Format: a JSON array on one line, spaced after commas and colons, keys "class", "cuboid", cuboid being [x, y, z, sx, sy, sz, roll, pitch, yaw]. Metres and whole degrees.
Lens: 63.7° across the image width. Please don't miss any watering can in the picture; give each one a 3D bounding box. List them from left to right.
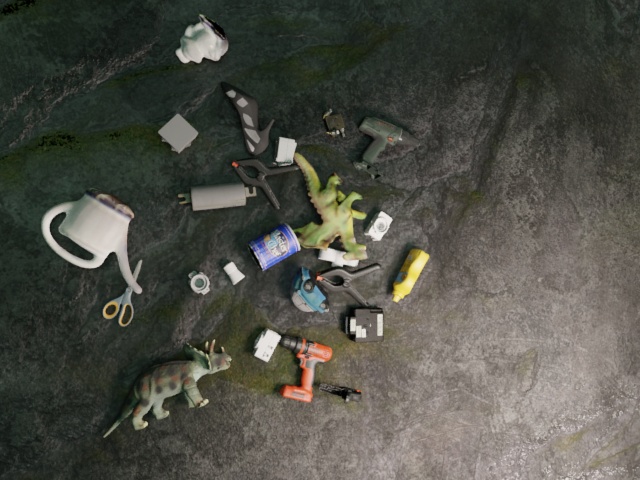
[{"class": "watering can", "cuboid": [-0.628, -0.010, 1.511, 0.346, 0.103, 0.226, 33, 77, -10]}]

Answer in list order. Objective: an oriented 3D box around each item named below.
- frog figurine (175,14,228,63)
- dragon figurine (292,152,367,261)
[{"class": "frog figurine", "cuboid": [-0.378, -0.626, 1.655, 0.136, 0.125, 0.157, 40, 113, -18]}, {"class": "dragon figurine", "cuboid": [0.005, -0.085, 1.688, 0.412, 0.120, 0.245, 38, 74, 8]}]
